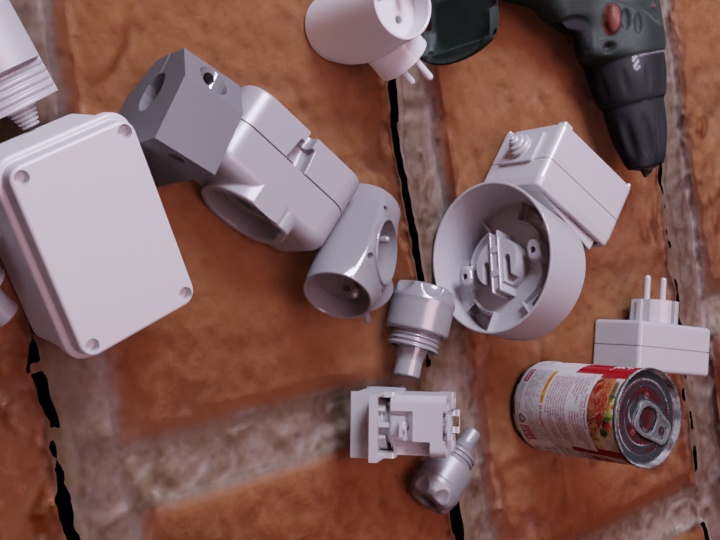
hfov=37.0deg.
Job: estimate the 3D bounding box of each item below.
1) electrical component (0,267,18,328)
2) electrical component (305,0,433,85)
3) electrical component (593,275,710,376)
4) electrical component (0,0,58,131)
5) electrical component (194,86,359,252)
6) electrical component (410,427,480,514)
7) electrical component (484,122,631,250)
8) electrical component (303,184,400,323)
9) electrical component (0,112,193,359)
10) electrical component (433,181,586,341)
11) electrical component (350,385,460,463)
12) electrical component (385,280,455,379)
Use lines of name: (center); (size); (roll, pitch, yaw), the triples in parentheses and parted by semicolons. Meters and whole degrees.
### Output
electrical component: (-0.202, 0.004, 0.546); (0.048, 0.048, 0.062); (-53, 123, -24)
electrical component: (0.016, -0.147, 0.681); (0.079, 0.077, 0.044); (45, 65, -26)
electrical component: (0.230, 0.042, 0.843); (0.083, 0.047, 0.075); (8, 85, -34)
electrical component: (-0.191, -0.111, 0.557); (0.043, 0.043, 0.081); (-36, 109, -30)
electrical component: (-0.056, -0.055, 0.643); (0.095, 0.054, 0.059); (42, 67, -27)
electrical component: (0.062, 0.133, 0.732); (0.035, 0.035, 0.061); (52, 60, -22)
electrical component: (0.135, -0.059, 0.771); (0.096, 0.062, 0.061); (37, 69, -28)
electrical component: (0.000, 0.000, 0.681); (0.079, 0.044, 0.077); (73, 27, -45)
electrical component: (-0.145, -0.019, 0.566); (0.078, 0.057, 0.113); (-31, 117, -31)
electrical component: (0.100, -0.003, 0.725); (0.064, 0.099, 0.099); (22, 76, -39)
electrical component: (0.030, 0.097, 0.684); (0.081, 0.064, 0.042); (6, 84, -76)
electrical component: (0.037, 0.040, 0.712); (0.043, 0.043, 0.062); (20, 79, -33)
